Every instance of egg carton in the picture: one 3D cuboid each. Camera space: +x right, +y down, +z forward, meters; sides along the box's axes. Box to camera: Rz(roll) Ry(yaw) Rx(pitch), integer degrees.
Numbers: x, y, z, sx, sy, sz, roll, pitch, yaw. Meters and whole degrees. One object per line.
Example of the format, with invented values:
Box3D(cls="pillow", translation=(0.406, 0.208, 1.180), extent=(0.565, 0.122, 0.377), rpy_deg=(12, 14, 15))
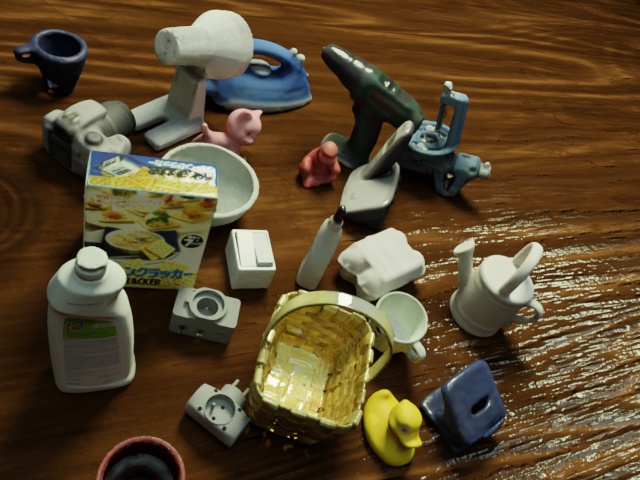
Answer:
Box3D(cls="egg carton", translation=(0.107, 0.042, 0.989), extent=(0.151, 0.069, 0.107), rpy_deg=(-23, 64, -36))

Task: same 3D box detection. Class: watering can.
Box3D(cls="watering can", translation=(0.300, 0.072, 0.965), extent=(0.173, 0.194, 0.101), rpy_deg=(21, 47, -6))

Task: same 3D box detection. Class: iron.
Box3D(cls="iron", translation=(-0.117, -0.348, 1.165), extent=(0.259, 0.141, 0.118), rpy_deg=(-3, 54, -26))

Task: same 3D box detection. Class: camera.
Box3D(cls="camera", translation=(-0.358, -0.176, 0.942), extent=(0.143, 0.100, 0.137), rpy_deg=(35, 47, 7))

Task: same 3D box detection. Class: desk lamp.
Box3D(cls="desk lamp", translation=(-0.230, -0.294, 1.019), extent=(0.118, 0.213, 0.204), rpy_deg=(39, 48, 11))

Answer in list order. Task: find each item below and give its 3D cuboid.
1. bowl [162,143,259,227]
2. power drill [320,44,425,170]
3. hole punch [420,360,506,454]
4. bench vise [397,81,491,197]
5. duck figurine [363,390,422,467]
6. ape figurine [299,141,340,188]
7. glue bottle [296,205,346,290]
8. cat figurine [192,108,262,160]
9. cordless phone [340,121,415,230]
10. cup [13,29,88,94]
Box3D(cls="bowl", translation=(-0.190, -0.079, 0.954), extent=(0.168, 0.074, 0.167), rpy_deg=(12, 49, -14))
Box3D(cls="power drill", translation=(0.077, -0.246, 1.120), extent=(0.229, 0.208, 0.076), rpy_deg=(26, 47, -1))
Box3D(cls="hole punch", translation=(0.225, 0.247, 0.856), extent=(0.109, 0.091, 0.101), rpy_deg=(-22, 63, -36))
Box3D(cls="bench vise", translation=(0.264, -0.209, 1.165), extent=(0.208, 0.219, 0.121), rpy_deg=(16, 48, -11))
Box3D(cls="duck figurine", translation=(0.109, 0.254, 0.802), extent=(0.078, 0.086, 0.104), rpy_deg=(-4, 54, -26))
Box3D(cls="ape figurine", translation=(0.005, -0.149, 1.087), extent=(0.078, 0.092, 0.076), rpy_deg=(20, 47, -7))
Box3D(cls="glue bottle", translation=(0.008, 0.003, 0.906), extent=(0.037, 0.173, 0.078), rpy_deg=(21, 47, -6))
Box3D(cls="cat figurine", translation=(-0.161, -0.195, 1.034), extent=(0.128, 0.117, 0.067), rpy_deg=(-11, 57, -31))
Box3D(cls="cordless phone", translation=(0.112, -0.124, 1.050), extent=(0.094, 0.185, 0.147), rpy_deg=(21, 47, -6))
Box3D(cls="cup", translation=(-0.469, -0.304, 1.003), extent=(0.118, 0.095, 0.091), rpy_deg=(-19, 62, -34))
